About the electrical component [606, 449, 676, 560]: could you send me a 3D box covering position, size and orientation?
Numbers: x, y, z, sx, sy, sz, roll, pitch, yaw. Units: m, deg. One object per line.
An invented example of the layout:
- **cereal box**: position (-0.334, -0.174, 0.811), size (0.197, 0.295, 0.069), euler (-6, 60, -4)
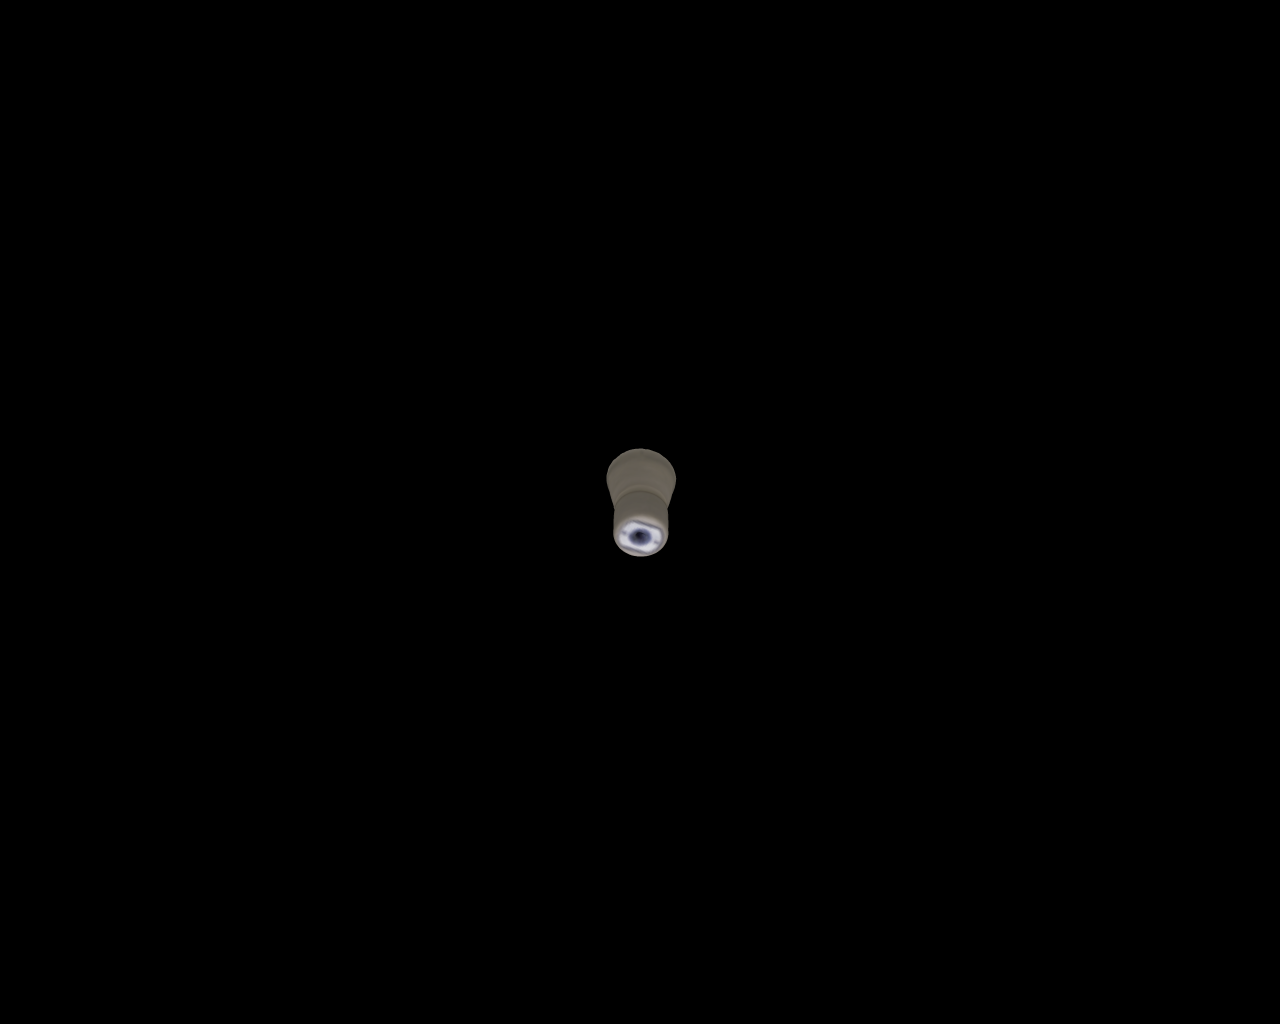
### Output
- **electrical component**: position (0.001, -0.003, 0.650), size (0.044, 0.044, 0.065), euler (0, 37, 0)
